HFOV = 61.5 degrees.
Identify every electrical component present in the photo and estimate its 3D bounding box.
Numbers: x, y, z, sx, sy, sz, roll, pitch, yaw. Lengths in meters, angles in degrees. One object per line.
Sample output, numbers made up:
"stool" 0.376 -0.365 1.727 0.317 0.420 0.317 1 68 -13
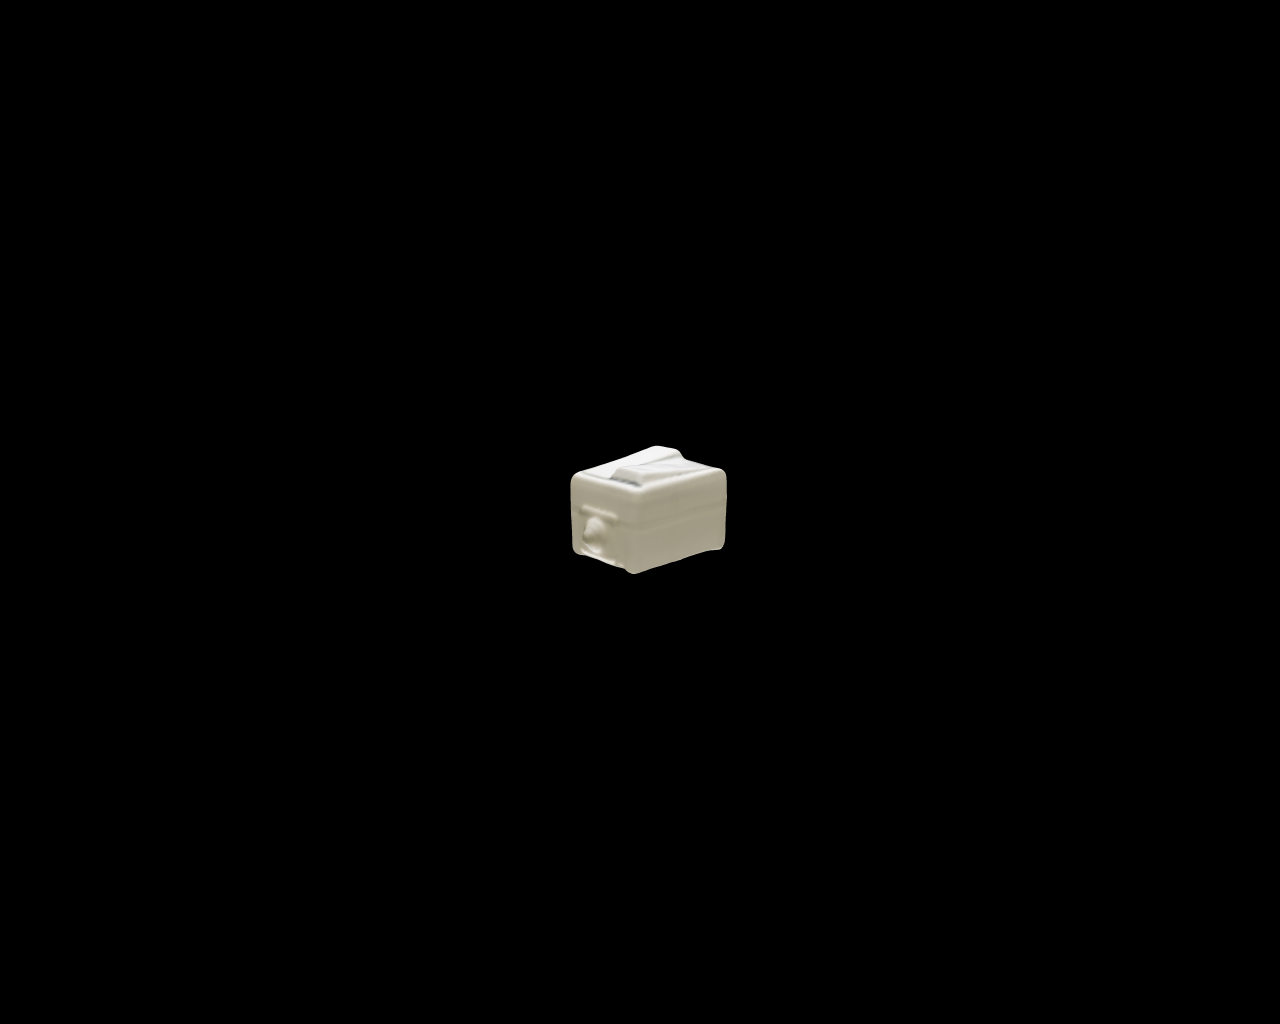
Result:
"electrical component" 0.001 -0.003 0.650 0.096 0.061 0.062 -14 22 -40
